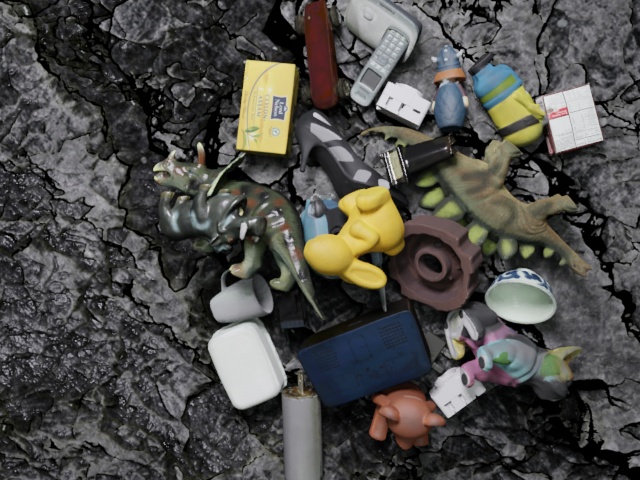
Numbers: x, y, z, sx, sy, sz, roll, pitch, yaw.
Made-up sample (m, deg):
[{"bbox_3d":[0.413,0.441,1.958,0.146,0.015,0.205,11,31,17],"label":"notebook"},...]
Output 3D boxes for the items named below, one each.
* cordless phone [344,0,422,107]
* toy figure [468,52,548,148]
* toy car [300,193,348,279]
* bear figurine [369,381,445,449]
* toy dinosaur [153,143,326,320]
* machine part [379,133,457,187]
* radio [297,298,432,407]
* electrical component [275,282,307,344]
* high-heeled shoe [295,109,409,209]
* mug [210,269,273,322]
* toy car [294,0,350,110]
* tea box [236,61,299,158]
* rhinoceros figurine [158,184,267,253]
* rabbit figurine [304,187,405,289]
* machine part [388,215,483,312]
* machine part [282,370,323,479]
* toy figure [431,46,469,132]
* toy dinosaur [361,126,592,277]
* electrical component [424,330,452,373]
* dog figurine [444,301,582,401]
[{"bbox_3d":[0.090,-0.358,1.009,0.147,0.089,0.184,35,111,3],"label":"cordless phone"},{"bbox_3d":[0.338,-0.252,0.981,0.180,0.082,0.089,47,124,-5],"label":"toy figure"},{"bbox_3d":[-0.002,-0.003,1.006,0.103,0.109,0.161,-13,90,38],"label":"toy car"},{"bbox_3d":[0.153,0.324,0.953,0.120,0.196,0.131,6,93,2],"label":"bear figurine"},{"bbox_3d":[-0.113,-0.035,0.970,0.405,0.131,0.192,28,102,20],"label":"toy dinosaur"},{"bbox_3d":[0.178,-0.147,0.960,0.139,0.039,0.084,-22,71,24],"label":"machine part"},{"bbox_3d":[0.087,0.213,1.002,0.230,0.073,0.131,-23,96,14],"label":"radio"},{"bbox_3d":[-0.051,0.139,1.025,0.048,0.075,0.119,-7,105,6],"label":"electrical component"},{"bbox_3d":[0.063,-0.154,1.029,0.249,0.086,0.145,21,62,-13],"label":"high-heeled shoe"},{"bbox_3d":[-0.160,0.109,1.035,0.107,0.081,0.109,-24,94,14],"label":"mug"},{"bbox_3d":[0.005,-0.349,1.023,0.089,0.053,0.202,-7,89,25],"label":"toy car"},{"bbox_3d":[-0.098,-0.247,1.026,0.098,0.068,0.169,5,91,6],"label":"tea box"},{"bbox_3d":[-0.182,-0.034,0.894,0.190,0.073,0.112,0,84,15],"label":"rhinoceros figurine"},{"bbox_3d":[0.053,0.007,0.922,0.173,0.122,0.162,-30,110,-22],"label":"rabbit figurine"},{"bbox_3d":[0.206,0.040,0.968,0.180,0.056,0.179,20,125,31],"label":"machine part"},{"bbox_3d":[-0.034,0.372,1.031,0.079,0.079,0.243,-2,92,5],"label":"machine part"},{"bbox_3d":[0.240,-0.281,1.002,0.064,0.058,0.154,0,86,-1],"label":"toy figure"},{"bbox_3d":[0.287,-0.089,0.980,0.472,0.105,0.198,45,99,13],"label":"toy dinosaur"},{"bbox_3d":[0.207,0.210,1.032,0.094,0.021,0.063,35,94,3],"label":"electrical component"},{"bbox_3d":[0.356,0.198,0.978,0.219,0.108,0.192,4,47,-17],"label":"dog figurine"}]
